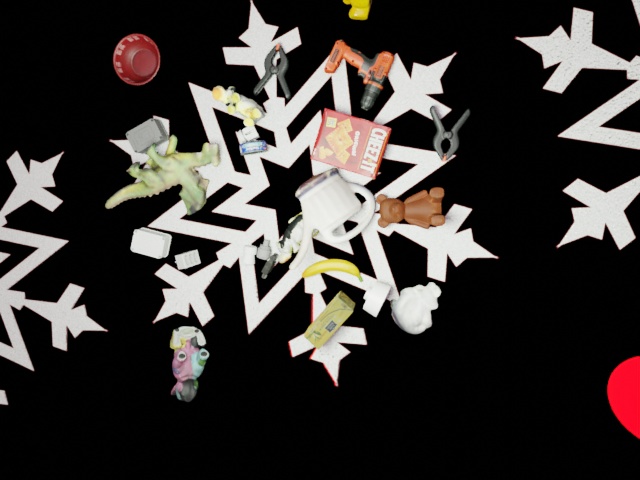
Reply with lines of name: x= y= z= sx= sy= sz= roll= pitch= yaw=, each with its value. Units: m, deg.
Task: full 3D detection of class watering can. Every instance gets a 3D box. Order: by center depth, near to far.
watering can: x=0.005 y=-0.079 z=1.563 sx=0.350 sy=0.103 sz=0.225 roll=-33 pitch=84 yaw=-17

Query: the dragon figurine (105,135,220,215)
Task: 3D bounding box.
dragon figurine: x=-0.481 y=-0.180 z=1.667 sx=0.242 sy=0.123 sz=0.407 roll=43 pitch=101 yaw=-6

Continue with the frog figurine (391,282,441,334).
frog figurine: x=0.303 y=0.205 z=1.572 sx=0.158 sy=0.122 sz=0.139 roll=-35 pitch=71 yaw=21
